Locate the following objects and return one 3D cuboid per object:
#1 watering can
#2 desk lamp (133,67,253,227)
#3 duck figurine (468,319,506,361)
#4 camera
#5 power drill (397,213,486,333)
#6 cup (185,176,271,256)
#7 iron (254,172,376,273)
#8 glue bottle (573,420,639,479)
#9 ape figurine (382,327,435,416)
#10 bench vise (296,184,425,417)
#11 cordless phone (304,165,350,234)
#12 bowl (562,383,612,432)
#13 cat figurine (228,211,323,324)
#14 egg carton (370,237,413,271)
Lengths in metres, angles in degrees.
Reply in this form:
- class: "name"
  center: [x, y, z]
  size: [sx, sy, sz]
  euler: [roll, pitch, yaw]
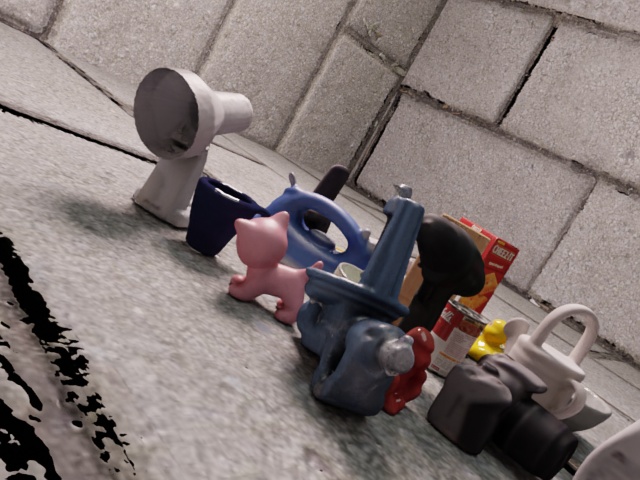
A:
- class: "watering can"
  center: [0.308, 0.170, 0.798]
  size: [0.101, 0.194, 0.172]
  euler: [21, 13, -42]
- class: "desk lamp"
  center: [-0.191, -0.133, 0.842]
  size: [0.117, 0.213, 0.204]
  euler: [33, 10, 20]
- class: "duck figurine"
  center: [0.324, 0.191, 1.060]
  size: [0.078, 0.086, 0.104]
  euler: [21, 13, -42]
- class: "camera"
  center: [0.221, 0.202, 0.660]
  size: [0.136, 0.101, 0.144]
  euler: [37, 12, 38]
- class: "power drill"
  center: [0.133, 0.076, 0.729]
  size: [0.075, 0.208, 0.230]
  euler: [35, 11, 30]
- class: "cup"
  center: [-0.134, -0.023, 0.800]
  size: [0.118, 0.095, 0.091]
  euler: [23, 11, -34]
- class: "iron"
  center: [0.009, 0.003, 0.940]
  size: [0.257, 0.141, 0.119]
  euler: [32, 10, 17]
- class: "glue bottle"
  center: [0.367, 0.242, 0.657]
  size: [0.037, 0.173, 0.077]
  euler: [18, 15, -49]
- class: "ape figurine"
  center: [0.094, 0.139, 0.639]
  size: [0.078, 0.092, 0.076]
  euler: [24, 11, -29]
- class: "bench vise"
  center: [0.066, 0.057, 0.595]
  size: [0.122, 0.219, 0.206]
  euler: [22, 12, -39]
- class: "cordless phone"
  center: [-0.025, -0.079, 1.135]
  size: [0.093, 0.185, 0.148]
  euler: [35, 11, 32]
- class: "bowl"
  center: [0.365, 0.250, 0.907]
  size: [0.167, 0.074, 0.167]
  euler: [29, 10, -5]
- class: "cat figurine"
  center: [-0.058, 0.024, 0.709]
  size: [0.128, 0.117, 0.067]
  euler: [28, 10, -10]
- class: "egg carton"
  center: [0.147, 0.048, 1.329]
  size: [0.107, 0.069, 0.151]
  euler: [37, 12, 37]
